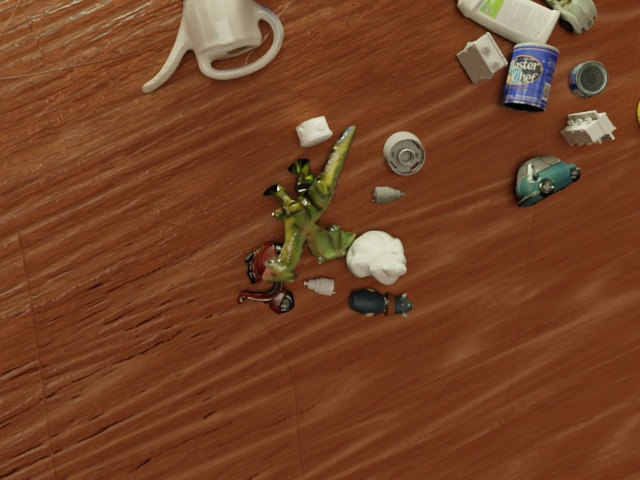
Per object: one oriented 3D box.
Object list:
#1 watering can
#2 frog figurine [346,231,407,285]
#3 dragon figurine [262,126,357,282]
[{"bbox_3d":[-0.260,-0.468,1.166,0.348,0.223,0.104,-16,5,-2],"label":"watering can"},{"bbox_3d":[0.133,0.044,1.207,0.137,0.122,0.160,-17,6,-2],"label":"frog figurine"},{"bbox_3d":[0.004,-0.062,1.222,0.415,0.238,0.123,-44,33,-20],"label":"dragon figurine"}]
